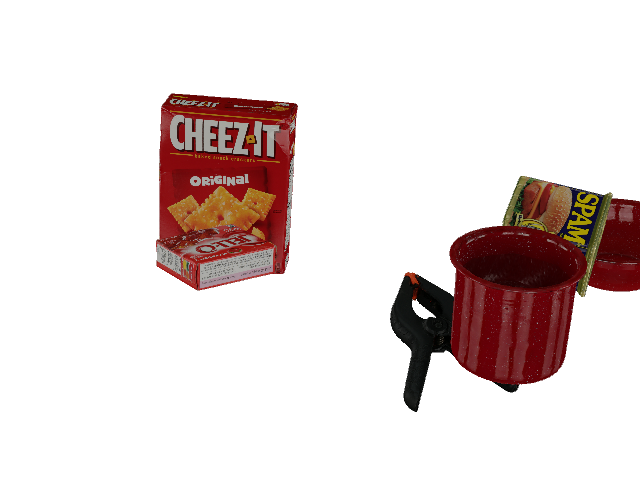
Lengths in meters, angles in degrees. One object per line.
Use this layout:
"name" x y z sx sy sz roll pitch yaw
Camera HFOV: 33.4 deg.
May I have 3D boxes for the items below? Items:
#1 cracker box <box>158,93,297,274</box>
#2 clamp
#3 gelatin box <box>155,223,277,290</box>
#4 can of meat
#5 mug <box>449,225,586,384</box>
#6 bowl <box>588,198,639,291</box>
"cracker box" -0.118 -0.068 1.345 0.164 0.214 0.072 5 22 2
"clamp" 0.130 0.101 1.095 0.120 0.171 0.039 2 -44 -14
"gelatin box" -0.095 0.014 0.982 0.089 0.030 0.073 -13 25 -35
"can of meat" 0.207 -0.007 0.952 0.084 0.057 0.102 15 47 16
"mug" 0.131 0.041 0.756 0.093 0.081 0.117 -7 29 -14
"bowl" 0.321 0.010 1.159 0.162 0.055 0.162 -2 27 1
